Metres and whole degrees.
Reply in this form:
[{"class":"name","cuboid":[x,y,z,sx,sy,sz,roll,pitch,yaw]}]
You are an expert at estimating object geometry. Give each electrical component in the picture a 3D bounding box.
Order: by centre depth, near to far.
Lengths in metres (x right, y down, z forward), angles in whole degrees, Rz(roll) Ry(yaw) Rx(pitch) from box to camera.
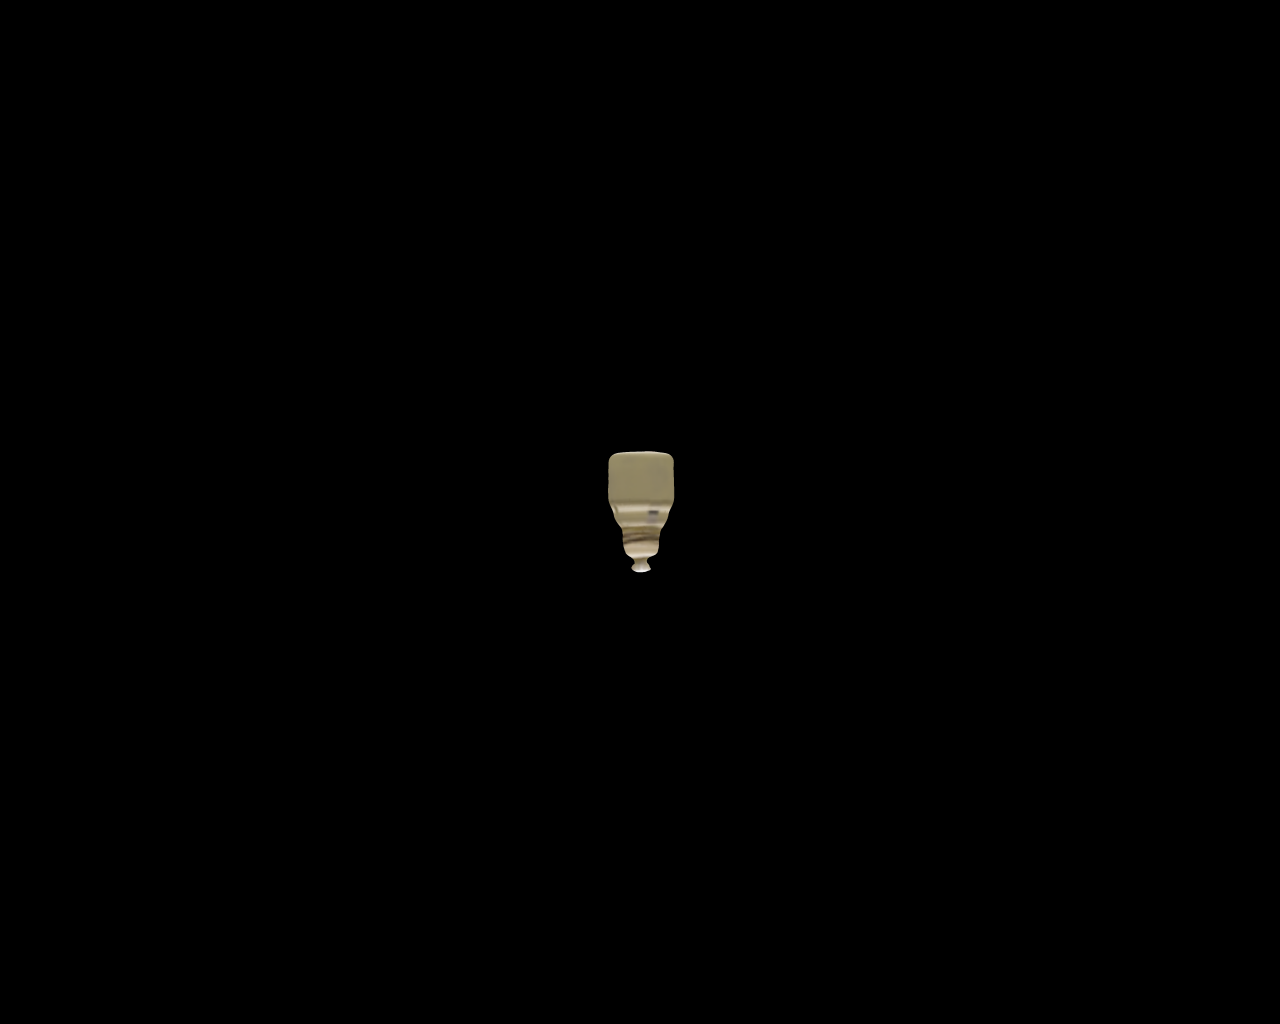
[{"class":"electrical component","cuboid":[0.001,-0.003,0.650,0.040,0.078,0.040,0,-2,0]}]
